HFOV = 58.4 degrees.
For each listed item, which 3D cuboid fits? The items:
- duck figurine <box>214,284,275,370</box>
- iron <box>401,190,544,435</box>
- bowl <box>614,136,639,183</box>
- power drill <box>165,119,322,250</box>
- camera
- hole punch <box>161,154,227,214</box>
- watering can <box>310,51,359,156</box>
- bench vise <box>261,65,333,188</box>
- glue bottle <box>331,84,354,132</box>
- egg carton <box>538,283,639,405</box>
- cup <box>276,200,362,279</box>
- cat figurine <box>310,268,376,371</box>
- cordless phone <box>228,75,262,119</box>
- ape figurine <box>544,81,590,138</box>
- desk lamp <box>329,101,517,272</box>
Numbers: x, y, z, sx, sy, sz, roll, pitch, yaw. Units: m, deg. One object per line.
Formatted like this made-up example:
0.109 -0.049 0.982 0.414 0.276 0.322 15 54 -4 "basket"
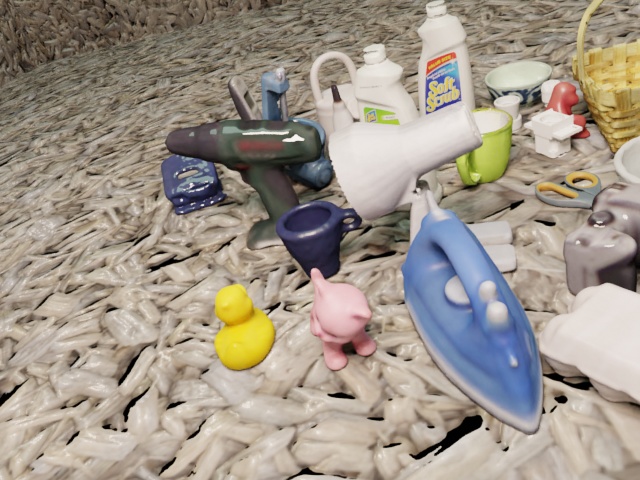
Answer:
-0.102 0.099 0.706 0.077 0.086 0.104 -13 32 7 "duck figurine"
0.159 0.057 0.595 0.118 0.142 0.258 -18 32 -1 "iron"
0.459 -0.074 0.716 0.167 0.075 0.167 -12 32 8 "bowl"
-0.100 -0.091 0.881 0.229 0.209 0.075 -10 33 11 "power drill"
0.360 0.002 0.622 0.143 0.101 0.136 -36 36 -27 "camera"
-0.244 -0.115 1.097 0.108 0.091 0.101 -18 32 -2 "hole punch"
0.044 -0.257 1.080 0.101 0.194 0.172 -37 37 -28 "watering can"
-0.086 -0.199 1.029 0.206 0.220 0.122 3 38 29 "bench vise"
0.045 -0.187 0.992 0.037 0.173 0.078 -12 32 9 "glue bottle"
0.288 0.103 0.531 0.107 0.069 0.149 -34 36 -25 "egg carton"
0.007 0.003 0.793 0.117 0.095 0.091 -13 32 8 "cup"
0.018 0.079 0.651 0.067 0.118 0.127 -23 32 -8 "cat figurine"
-0.128 -0.261 1.175 0.094 0.185 0.147 -9 33 13 "cordless phone"
0.402 -0.215 0.942 0.076 0.092 0.078 -1 35 24 "ape figurine"
0.131 -0.062 0.721 0.203 0.214 0.118 -8 33 15 "desk lamp"
